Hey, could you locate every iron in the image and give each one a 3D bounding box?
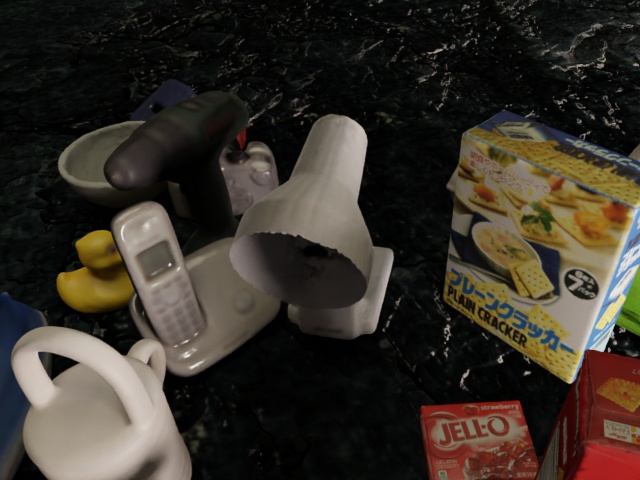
[{"bbox_3d":[-0.325,0.119,0.504,0.118,0.142,0.258,-1,41,3],"label":"iron"}]

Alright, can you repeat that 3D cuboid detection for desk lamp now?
[{"bbox_3d":[0.005,0.002,0.559,0.117,0.214,0.203,7,42,13],"label":"desk lamp"}]

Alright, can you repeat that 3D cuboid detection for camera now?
[{"bbox_3d":[-0.130,-0.108,0.784,0.143,0.101,0.136,-5,41,-1],"label":"camera"}]

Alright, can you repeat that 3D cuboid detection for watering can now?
[{"bbox_3d":[-0.165,0.142,0.425,0.101,0.194,0.172,-7,41,-3],"label":"watering can"}]

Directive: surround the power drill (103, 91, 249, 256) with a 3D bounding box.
[{"bbox_3d":[-0.141,-0.058,0.644,0.075,0.209,0.230,9,42,15],"label":"power drill"}]

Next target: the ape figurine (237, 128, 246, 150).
[{"bbox_3d":[-0.152,-0.175,0.870,0.078,0.092,0.076,-14,42,-11],"label":"ape figurine"}]

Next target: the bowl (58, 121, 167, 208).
[{"bbox_3d":[-0.268,-0.095,0.800,0.167,0.075,0.167,-2,41,2],"label":"bowl"}]

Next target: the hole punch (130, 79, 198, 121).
[{"bbox_3d":[-0.238,-0.187,0.892,0.101,0.091,0.108,-31,47,-28],"label":"hole punch"}]

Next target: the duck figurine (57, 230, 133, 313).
[{"bbox_3d":[-0.247,0.029,0.645,0.104,0.086,0.077,-14,42,-11],"label":"duck figurine"}]

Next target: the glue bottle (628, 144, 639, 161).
[{"bbox_3d":[0.361,-0.069,0.644,0.078,0.173,0.037,-1,41,4],"label":"glue bottle"}]

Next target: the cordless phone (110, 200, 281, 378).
[{"bbox_3d":[-0.119,0.030,0.558,0.093,0.185,0.148,31,52,34],"label":"cordless phone"}]

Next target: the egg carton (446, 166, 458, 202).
[{"bbox_3d":[0.244,-0.075,0.740,0.150,0.069,0.107,-25,45,-23],"label":"egg carton"}]
